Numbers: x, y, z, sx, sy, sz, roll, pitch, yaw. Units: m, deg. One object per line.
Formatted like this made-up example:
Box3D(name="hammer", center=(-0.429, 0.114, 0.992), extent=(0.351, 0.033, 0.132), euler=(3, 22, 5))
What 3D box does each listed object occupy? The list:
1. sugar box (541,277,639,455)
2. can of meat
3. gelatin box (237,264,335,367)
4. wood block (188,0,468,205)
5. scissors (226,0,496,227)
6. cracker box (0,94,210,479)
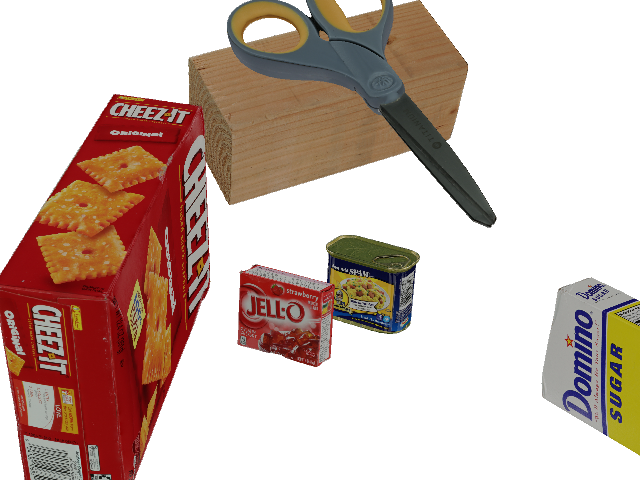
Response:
Box3D(name="sugar box", center=(0.233, 0.102, 0.723), extent=(0.048, 0.093, 0.176), euler=(-15, 30, -38))
Box3D(name="can of meat", center=(0.055, 0.049, 1.183), extent=(0.102, 0.084, 0.057), euler=(15, 26, 26))
Box3D(name="gelatin box", center=(-0.033, 0.068, 0.971), extent=(0.089, 0.073, 0.030), euler=(13, 20, 27))
Box3D(name="wood block", center=(0.004, -0.115, 0.874), extent=(0.205, 0.091, 0.090), euler=(-18, -34, -18))
Box3D(name="scissors", center=(0.010, -0.071, 0.514), extent=(0.096, 0.202, 0.016), euler=(-14, -39, 1))
Box3D(name="cracker box", center=(-0.125, 0.031, 0.673), extent=(0.072, 0.164, 0.213), euler=(7, 36, 6))
